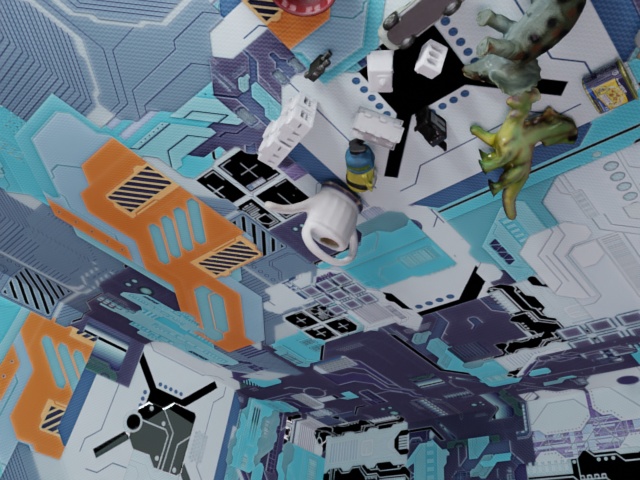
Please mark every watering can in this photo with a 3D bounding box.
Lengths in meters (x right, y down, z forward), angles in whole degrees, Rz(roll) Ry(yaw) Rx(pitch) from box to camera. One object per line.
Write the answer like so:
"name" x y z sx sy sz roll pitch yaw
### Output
"watering can" 0.004 -0.074 1.471 0.103 0.229 0.343 -10 139 47

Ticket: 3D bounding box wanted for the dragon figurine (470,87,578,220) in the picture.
"dragon figurine" 0.525 -0.220 1.291 0.241 0.125 0.403 -23 133 22
